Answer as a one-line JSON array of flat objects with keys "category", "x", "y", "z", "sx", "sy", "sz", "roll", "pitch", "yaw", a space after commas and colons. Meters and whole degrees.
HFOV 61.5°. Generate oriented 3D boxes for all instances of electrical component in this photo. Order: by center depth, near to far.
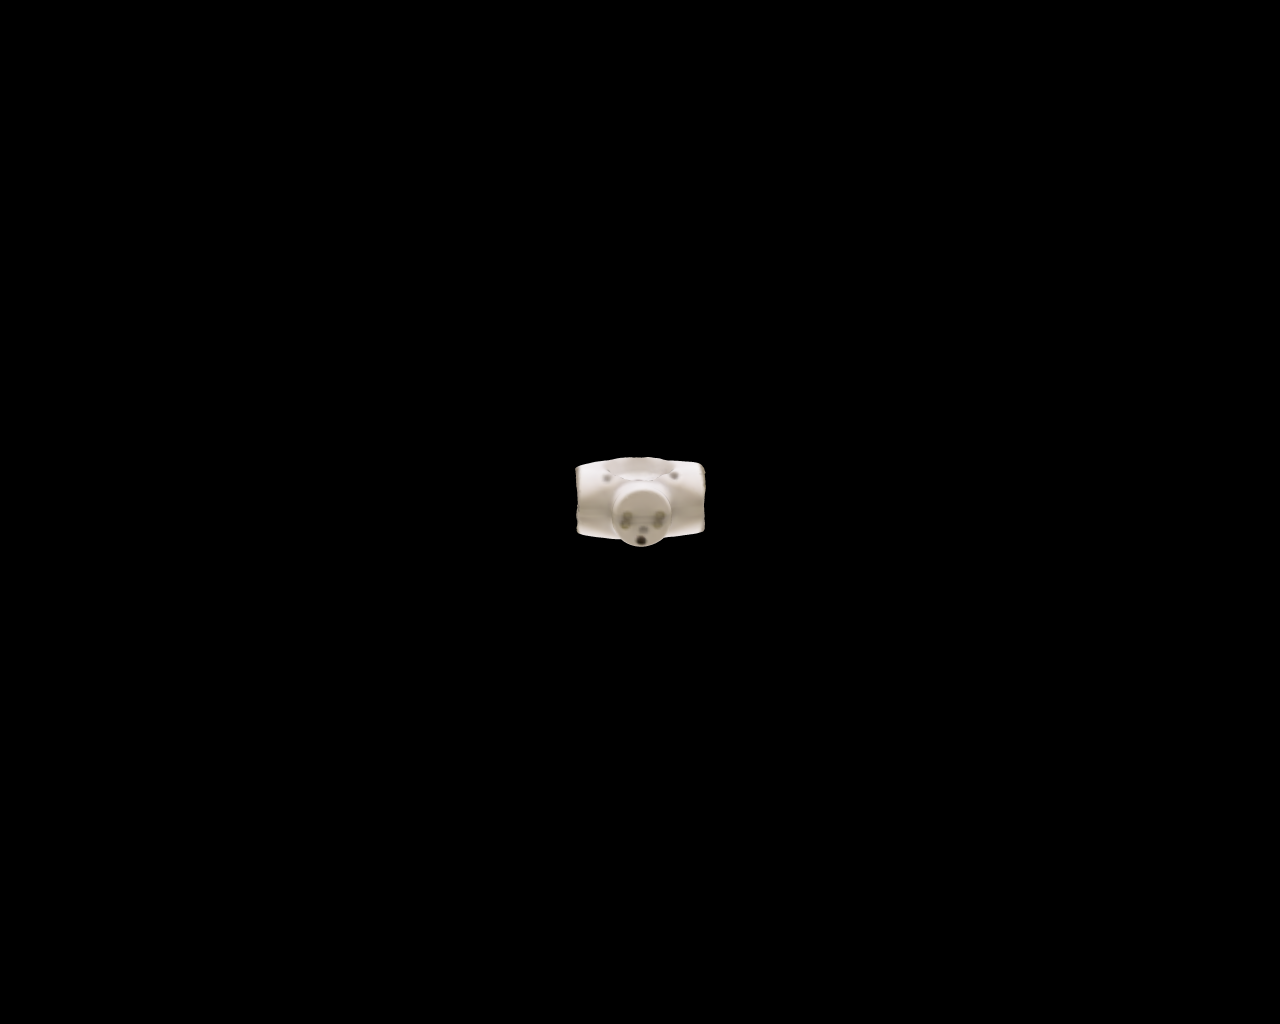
[{"category": "electrical component", "x": 0.001, "y": -0.003, "z": 0.650, "sx": 0.077, "sy": 0.044, "sz": 0.079, "roll": -1, "pitch": 20, "yaw": -2}]
